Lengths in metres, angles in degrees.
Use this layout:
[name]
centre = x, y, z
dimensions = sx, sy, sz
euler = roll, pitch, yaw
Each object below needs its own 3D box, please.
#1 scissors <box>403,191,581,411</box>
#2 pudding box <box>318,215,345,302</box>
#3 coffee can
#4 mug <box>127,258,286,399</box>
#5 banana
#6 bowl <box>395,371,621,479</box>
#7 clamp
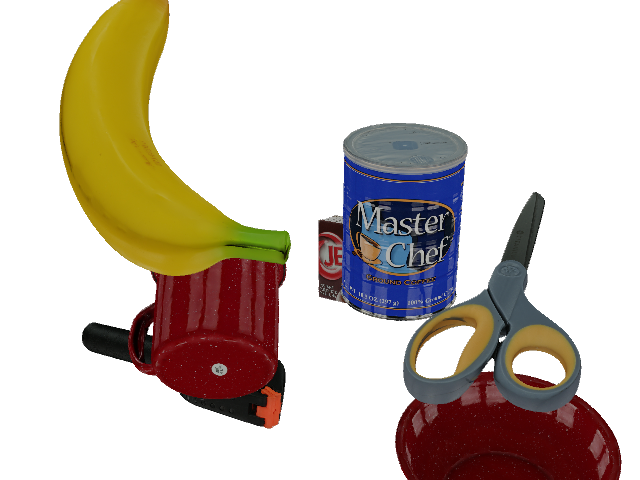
[scissors]
centre = 0.118, 0.031, 0.582
dimensions = 0.096, 0.016, 0.201
euler = 19, 39, 30
[pudding box]
centre = 0.051, 0.025, 1.171
dimensions = 0.114, 0.090, 0.039
euler = 10, 19, 34
[coffee can]
centre = 0.069, -0.017, 0.909
dimensions = 0.103, 0.140, 0.103
euler = 0, 26, 0
[mug]
centre = -0.079, 0.055, 0.708
dimensions = 0.117, 0.081, 0.093
euler = -19, -40, 21
[banana]
centre = -0.076, -0.046, 0.450
dimensions = 0.069, 0.037, 0.198
euler = -8, 45, -20
[bowl]
centre = 0.135, 0.169, 0.787
dimensions = 0.162, 0.055, 0.162
euler = -1, 34, 0
[clamp]
centre = -0.086, 0.103, 0.922
dimensions = 0.164, 0.036, 0.210
euler = -9, 22, -40
